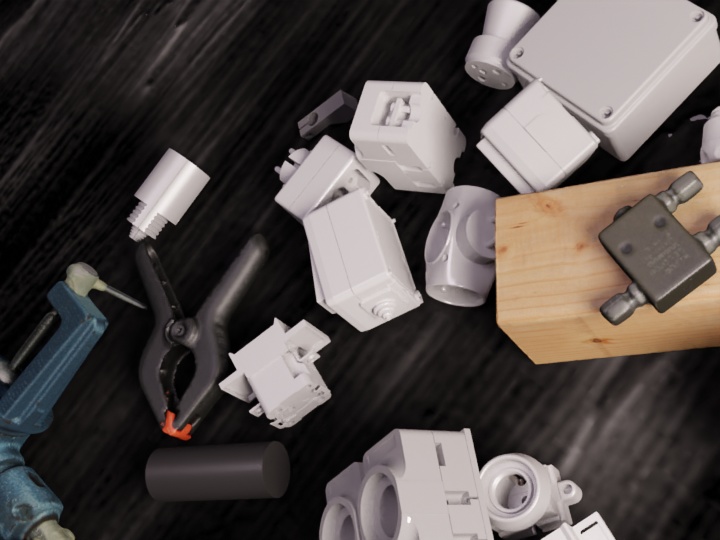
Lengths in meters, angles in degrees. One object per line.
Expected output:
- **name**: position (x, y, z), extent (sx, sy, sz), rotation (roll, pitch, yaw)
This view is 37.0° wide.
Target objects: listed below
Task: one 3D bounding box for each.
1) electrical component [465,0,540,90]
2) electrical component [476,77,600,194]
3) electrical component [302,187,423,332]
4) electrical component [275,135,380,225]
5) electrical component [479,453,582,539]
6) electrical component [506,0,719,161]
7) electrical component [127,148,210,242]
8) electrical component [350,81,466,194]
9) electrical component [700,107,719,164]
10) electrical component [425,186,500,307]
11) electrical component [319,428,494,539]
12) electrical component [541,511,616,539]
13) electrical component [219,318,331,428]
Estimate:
- **electrical component**: position (0.110, -0.173, 0.827), extent (0.045, 0.045, 0.055), rotation (16, 76, 32)
- **electrical component**: position (0.121, -0.085, 0.754), extent (0.061, 0.096, 0.061), rotation (-42, 85, 4)
- **electrical component**: position (0.000, 0.000, 0.792), extent (0.061, 0.062, 0.096), rotation (-26, 58, 15)
- **electrical component**: position (-0.038, -0.072, 0.854), extent (0.077, 0.047, 0.065), rotation (36, 87, 35)
- **electrical component**: position (0.101, 0.143, 0.676), extent (0.066, 0.055, 0.048), rotation (-21, 60, 17)
- **electrical component**: position (0.182, -0.153, 0.772), extent (0.108, 0.056, 0.109), rotation (-47, 55, 1)
- **electrical component**: position (-0.170, -0.059, 0.919), extent (0.043, 0.043, 0.081), rotation (33, 85, 35)
- **electrical component**: position (0.034, -0.098, 0.804), extent (0.056, 0.089, 0.050), rotation (8, 71, 30)
- **electrical component**: position (0.249, -0.095, 0.724), extent (0.035, 0.035, 0.061), rotation (0, 65, 27)
- **electrical component**: position (0.082, -0.021, 0.755), extent (0.079, 0.044, 0.077), rotation (147, 139, -65)
- **electrical component**: position (0.032, 0.202, 0.650), extent (0.105, 0.060, 0.186), rotation (-48, 44, 48)
- **electrical component**: position (0.140, 0.214, 0.618), extent (0.079, 0.063, 0.121), rotation (-36, 56, 9)
- **electrical component**: position (-0.057, 0.078, 0.798), extent (0.081, 0.042, 0.063), rotation (-38, 59, 8)
